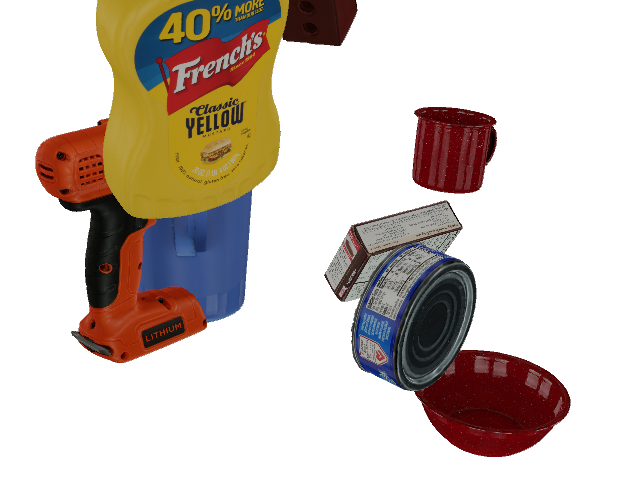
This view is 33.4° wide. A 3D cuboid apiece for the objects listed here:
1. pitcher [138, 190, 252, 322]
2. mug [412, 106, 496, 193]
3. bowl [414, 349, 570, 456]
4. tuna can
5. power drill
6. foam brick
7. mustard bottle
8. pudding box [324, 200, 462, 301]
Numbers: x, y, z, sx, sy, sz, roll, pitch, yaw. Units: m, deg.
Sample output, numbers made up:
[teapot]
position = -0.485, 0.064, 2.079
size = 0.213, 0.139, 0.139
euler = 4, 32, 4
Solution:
[pitcher]
position = -0.127, -0.044, 1.035
size = 0.145, 0.243, 0.148
euler = 16, 22, 38
[mug]
position = 0.158, -0.104, 1.225
size = 0.117, 0.081, 0.093
euler = -11, 25, -40
[bowl]
position = 0.173, 0.175, 1.103
size = 0.162, 0.055, 0.162
euler = 3, 24, -2
[tuna can]
position = 0.058, 0.046, 0.642
size = 0.034, 0.086, 0.085
euler = 23, 13, 34
[power drill]
position = -0.132, -0.011, 0.838
size = 0.184, 0.188, 0.057
euler = -20, 28, -41
[foam brick]
position = -0.004, -0.205, 0.867
size = 0.053, 0.051, 0.078
euler = 8, -38, 16
[mustard bottle]
position = -0.062, -0.100, 0.529
size = 0.096, 0.192, 0.058
euler = -19, 51, -24
[pudding box]
position = 0.070, 0.010, 1.025
size = 0.113, 0.039, 0.090
euler = -17, -27, -29
